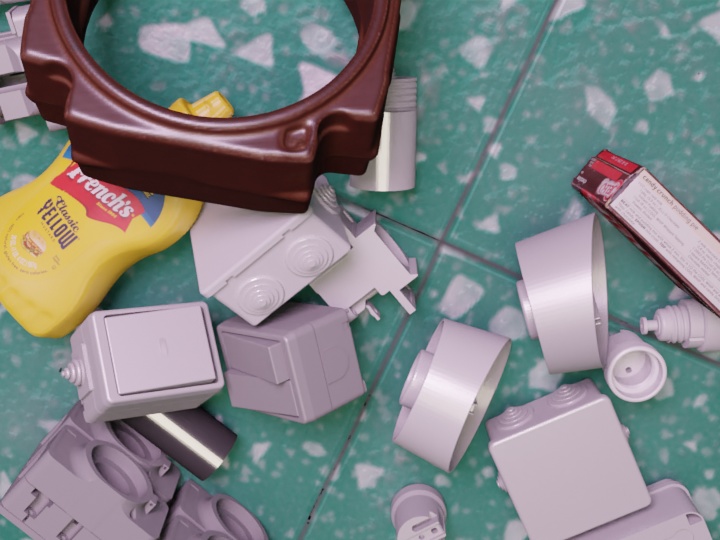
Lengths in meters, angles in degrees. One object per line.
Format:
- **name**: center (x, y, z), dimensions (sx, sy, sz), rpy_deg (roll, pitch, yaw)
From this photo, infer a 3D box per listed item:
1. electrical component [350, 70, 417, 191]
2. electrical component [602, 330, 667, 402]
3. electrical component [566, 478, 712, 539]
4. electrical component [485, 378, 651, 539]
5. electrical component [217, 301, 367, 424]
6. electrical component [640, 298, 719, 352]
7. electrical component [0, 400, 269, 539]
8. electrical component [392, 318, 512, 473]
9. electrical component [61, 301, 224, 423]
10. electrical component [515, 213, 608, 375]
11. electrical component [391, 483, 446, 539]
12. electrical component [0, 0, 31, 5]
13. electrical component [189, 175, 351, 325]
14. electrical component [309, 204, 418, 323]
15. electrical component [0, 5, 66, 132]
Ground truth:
- **electrical component**: center (0.015, -0.095, 0.698), dimensions (0.043, 0.043, 0.081), rpy_deg (0, 104, -1)
- **electrical component**: center (0.185, 0.064, 0.739), dimensions (0.040, 0.046, 0.040), rpy_deg (0, 105, -1)
- **electrical component**: center (0.196, 0.209, 0.771), dimensions (0.113, 0.057, 0.078), rpy_deg (-24, 103, 5)
- **electrical component**: center (0.144, 0.134, 0.756), dimensions (0.100, 0.048, 0.099), rpy_deg (-24, 104, 5)
- **electrical component**: center (-0.053, 0.060, 0.713), dimensions (0.061, 0.096, 0.061), rpy_deg (-23, 108, -37)
- **electrical component**: center (0.232, 0.036, 0.736), dimensions (0.078, 0.040, 0.040), rpy_deg (-3, 104, 0)
- **electrical component**: center (-0.140, 0.176, 0.733), dimensions (0.186, 0.105, 0.060), rpy_deg (42, 100, -10)
- **electrical component**: center (0.063, 0.083, 0.719), dimensions (0.064, 0.099, 0.099), rpy_deg (23, 103, 0)
- **electrical component**: center (-0.143, 0.059, 0.697), dimensions (0.096, 0.061, 0.061), rpy_deg (-5, 72, -32)
- **electrical component**: center (0.138, 0.018, 0.703), dimensions (0.064, 0.099, 0.099), rpy_deg (-15, 104, 9)
- **electrical component**: center (0.043, 0.180, 0.768), dimensions (0.040, 0.046, 0.040), rpy_deg (0, 104, 0)
- **electrical component**: center (-0.220, -0.192, 0.665), dimensions (0.047, 0.055, 0.055), rpy_deg (-6, 104, -3)
- **electrical component**: center (-0.058, -0.024, 0.686), dimensions (0.100, 0.099, 0.048), rpy_deg (-38, 127, 15)
- **electrical component**: center (0.000, 0.000, 0.723), dimensions (0.064, 0.042, 0.081), rpy_deg (-38, 101, 10)
- **electrical component**: center (-0.216, -0.124, 0.680), dimensions (0.057, 0.058, 0.078), rpy_deg (-11, 114, 2)
